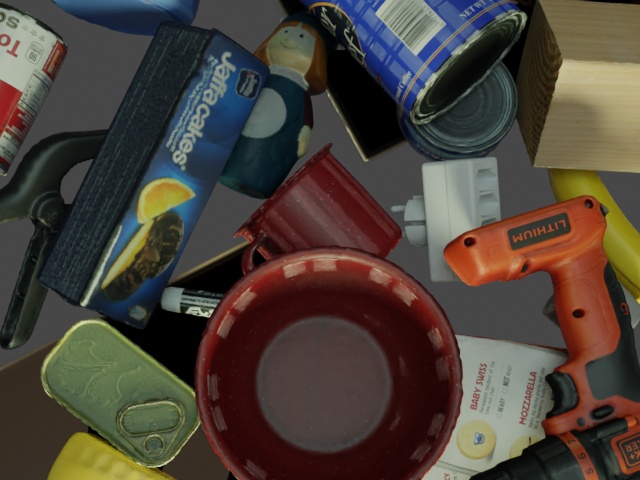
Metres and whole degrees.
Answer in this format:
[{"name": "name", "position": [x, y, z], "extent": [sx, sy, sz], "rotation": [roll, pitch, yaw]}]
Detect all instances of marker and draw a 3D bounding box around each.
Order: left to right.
[{"name": "marker", "position": [-0.077, 0.045, 0.739], "extent": [0.121, 0.020, 0.020], "rotation": [7, 79, 9]}]

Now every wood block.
[{"name": "wood block", "position": [0.251, -0.106, 0.753], "extent": [0.206, 0.091, 0.090], "rotation": [2, 40, -4]}]

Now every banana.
[{"name": "banana", "position": [0.230, 0.005, 0.777], "extent": [0.198, 0.037, 0.069], "rotation": [40, 56, 1]}]

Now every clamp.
[{"name": "clamp", "position": [-0.196, -0.022, 0.721], "extent": [0.171, 0.039, 0.120], "rotation": [-54, 131, -14]}]

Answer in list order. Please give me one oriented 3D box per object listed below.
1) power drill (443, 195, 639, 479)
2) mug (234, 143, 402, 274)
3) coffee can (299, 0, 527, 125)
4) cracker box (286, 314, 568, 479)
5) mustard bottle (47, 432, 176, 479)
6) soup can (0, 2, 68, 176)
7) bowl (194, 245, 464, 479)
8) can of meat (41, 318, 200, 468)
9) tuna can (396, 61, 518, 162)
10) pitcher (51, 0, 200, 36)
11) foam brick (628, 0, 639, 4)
[{"name": "power drill", "position": [0.146, 0.077, 0.675], "extent": [0.184, 0.057, 0.188], "rotation": [-18, 80, -14]}, {"name": "mug", "position": [-0.005, 0.001, 0.724], "extent": [0.081, 0.093, 0.117], "rotation": [46, 51, -1]}, {"name": "coffee can", "position": [0.055, -0.164, 0.724], "extent": [0.102, 0.103, 0.140], "rotation": [-39, 77, -10]}, {"name": "cracker box", "position": [0.081, 0.145, 0.720], "extent": [0.213, 0.072, 0.164], "rotation": [8, 78, -2]}, {"name": "mustard bottle", "position": [-0.165, 0.229, 0.690], "extent": [0.096, 0.058, 0.191], "rotation": [29, 79, -1]}, {"name": "soup can", "position": [-0.226, -0.105, 0.739], "extent": [0.068, 0.068, 0.102], "rotation": [24, 78, -1]}, {"name": "bowl", "position": [0.004, 0.087, 0.662], "extent": [0.162, 0.055, 0.162], "rotation": [1, 78, -3]}, {"name": "can of meat", "position": [-0.127, 0.102, 0.703], "extent": [0.102, 0.084, 0.057], "rotation": [37, 79, 2]}, {"name": "tuna can", "position": [0.101, -0.100, 0.783], "extent": [0.086, 0.034, 0.086], "rotation": [1, 80, -5]}, {"name": "pitcher", "position": [-0.108, -0.272, 0.754], "extent": [0.149, 0.145, 0.243], "rotation": [8, 82, 20]}, {"name": "foam brick", "position": [0.285, -0.195, 0.805], "extent": [0.078, 0.053, 0.051], "rotation": [-41, 86, -10]}]
